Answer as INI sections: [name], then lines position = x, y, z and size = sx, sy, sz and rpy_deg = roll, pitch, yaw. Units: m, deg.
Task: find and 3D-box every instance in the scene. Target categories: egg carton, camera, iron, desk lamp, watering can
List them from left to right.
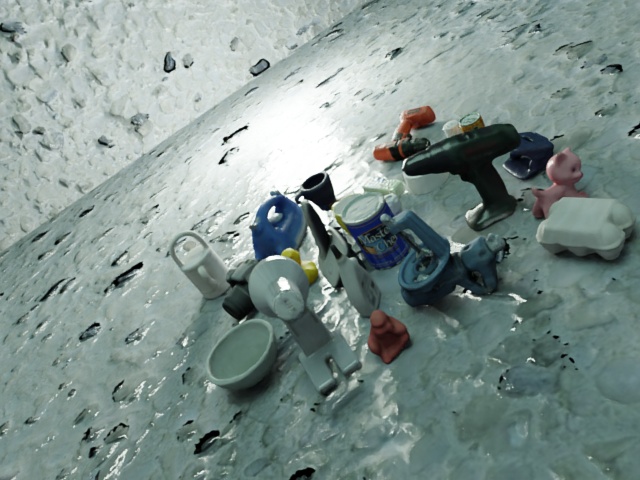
[watering can]
position = -0.325, 0.056, 1.516
size = 0.172, 0.194, 0.101
rpy_deg = 10, 51, 50
[camera]
position = -0.187, 0.116, 1.389
size = 0.142, 0.101, 0.137
rpy_deg = 7, 49, 49
[iron]
position = -0.117, -0.057, 1.531
size = 0.118, 0.142, 0.258
rpy_deg = -17, 34, 27
[desk lamp]
position = -0.038, 0.146, 1.088
size = 0.118, 0.214, 0.202
rpy_deg = -37, 30, -4
[egg carton]
position = 0.459, -0.021, 0.993
size = 0.149, 0.070, 0.107
rpy_deg = 7, 49, 49

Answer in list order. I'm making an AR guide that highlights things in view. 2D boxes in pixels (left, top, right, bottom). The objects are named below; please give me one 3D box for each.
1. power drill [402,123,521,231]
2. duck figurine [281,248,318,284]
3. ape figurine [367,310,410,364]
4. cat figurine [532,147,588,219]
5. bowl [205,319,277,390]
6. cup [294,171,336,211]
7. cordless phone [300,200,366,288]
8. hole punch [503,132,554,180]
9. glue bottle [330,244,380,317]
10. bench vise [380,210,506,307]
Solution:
[power drill]
position = 0.304, -0.126, 1.155
size = 0.229, 0.209, 0.075
rpy_deg = -29, 30, 9
[duck figurine]
position = -0.057, 0.059, 1.360
size = 0.077, 0.086, 0.104
rpy_deg = -42, 31, -14
[ape figurine]
position = 0.117, 0.164, 1.034
size = 0.077, 0.092, 0.076
rpy_deg = -20, 33, 23
[cat figurine]
position = 0.450, -0.113, 1.086
size = 0.128, 0.118, 0.067
rpy_deg = -39, 30, -8
[bowl]
position = -0.150, 0.250, 1.187
size = 0.167, 0.075, 0.167
rpy_deg = -24, 31, 16
[cup]
position = -0.005, -0.116, 1.555
size = 0.118, 0.095, 0.091
rpy_deg = -39, 30, -8
[cordless phone]
position = 0.012, 0.005, 1.273
size = 0.094, 0.185, 0.147
rpy_deg = -36, 30, -4
[hole punch]
position = 0.445, -0.200, 1.245
size = 0.101, 0.091, 0.108
rpy_deg = -32, 30, 3
[glue bottle]
position = 0.065, 0.072, 1.136
size = 0.037, 0.173, 0.078
rpy_deg = -14, 35, 30
[bench vise]
position = 0.213, 0.011, 1.033
size = 0.207, 0.220, 0.121
rpy_deg = -29, 30, 8
